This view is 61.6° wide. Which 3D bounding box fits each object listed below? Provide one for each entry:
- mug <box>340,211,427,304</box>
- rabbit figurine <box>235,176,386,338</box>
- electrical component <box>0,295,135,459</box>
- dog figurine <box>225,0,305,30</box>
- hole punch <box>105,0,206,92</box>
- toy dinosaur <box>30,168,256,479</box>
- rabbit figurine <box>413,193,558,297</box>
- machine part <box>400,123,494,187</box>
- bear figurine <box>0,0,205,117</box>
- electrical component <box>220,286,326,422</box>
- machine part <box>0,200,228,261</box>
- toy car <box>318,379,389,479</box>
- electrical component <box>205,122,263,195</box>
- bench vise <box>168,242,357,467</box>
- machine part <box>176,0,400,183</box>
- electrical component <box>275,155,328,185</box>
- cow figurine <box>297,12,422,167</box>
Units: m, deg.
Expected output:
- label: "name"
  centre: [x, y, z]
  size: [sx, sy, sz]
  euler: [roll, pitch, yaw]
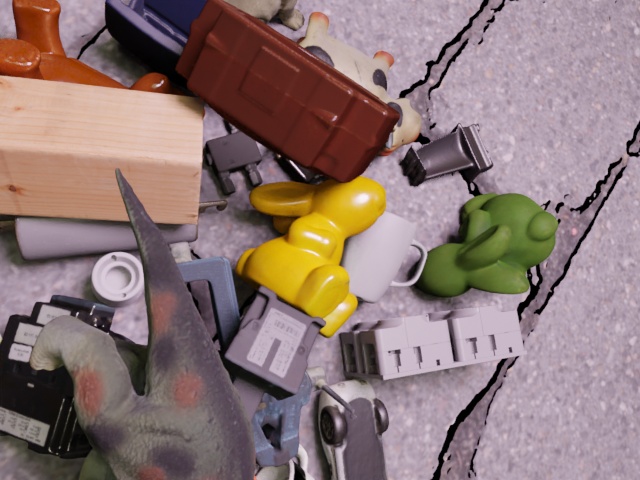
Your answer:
- label: "mug"
  centre: [0.070, 0.025, 0.655]
  size: [0.109, 0.081, 0.107]
  euler: [25, 83, -15]
- label: "rabbit figurine"
  centre: [-0.001, -0.002, 0.592]
  size: [0.163, 0.121, 0.173]
  euler: [32, 81, 32]
- label: "electrical component"
  centre: [-0.240, 0.120, 0.497]
  size: [0.115, 0.058, 0.134]
  euler: [10, 78, 23]
- label: "dog figurine"
  centre: [-0.066, -0.301, 0.607]
  size: [0.121, 0.190, 0.172]
  euler: [40, 70, -9]
- label: "hole punch"
  centre: [-0.171, -0.221, 0.587]
  size: [0.142, 0.116, 0.092]
  euler: [31, 58, -13]
- label: "toy dinosaur"
  centre: [-0.108, 0.169, 0.388]
  size: [0.192, 0.131, 0.404]
  euler: [19, 114, 12]
- label: "rabbit figurine"
  centre: [0.206, 0.026, 0.676]
  size: [0.170, 0.159, 0.121]
  euler: [-29, 100, -8]
- label: "machine part"
  centre: [0.178, -0.114, 0.741]
  size: [0.139, 0.039, 0.084]
  euler: [-17, 90, -24]
- label: "bear figurine"
  centre: [-0.214, -0.153, 0.557]
  size: [0.196, 0.131, 0.120]
  euler: [8, 53, -12]
- label: "electrical component"
  centre: [-0.053, 0.110, 0.477]
  size: [0.075, 0.047, 0.119]
  euler: [32, 60, -5]
- label: "machine part"
  centre: [-0.216, -0.025, 0.555]
  size: [0.243, 0.079, 0.079]
  euler: [-6, 81, -21]
- label: "toy car"
  centre: [0.044, 0.261, 0.606]
  size: [0.073, 0.056, 0.201]
  euler: [-3, 82, -27]
- label: "electrical component"
  centre: [-0.106, -0.103, 0.642]
  size: [0.063, 0.021, 0.094]
  euler: [-19, 86, -22]
- label: "bench vise"
  centre: [-0.099, 0.117, 0.544]
  size: [0.224, 0.129, 0.240]
  euler: [-11, 94, -15]
- label: "machine part"
  centre: [-0.026, -0.145, 0.541]
  size: [0.201, 0.201, 0.087]
  euler: [34, 109, 4]
- label: "electrical component"
  centre: [-0.016, -0.100, 0.662]
  size: [0.078, 0.045, 0.102]
  euler: [-37, 93, -21]
- label: "cow figurine"
  centre: [0.046, -0.181, 0.681]
  size: [0.195, 0.085, 0.127]
  euler: [27, 65, -15]
